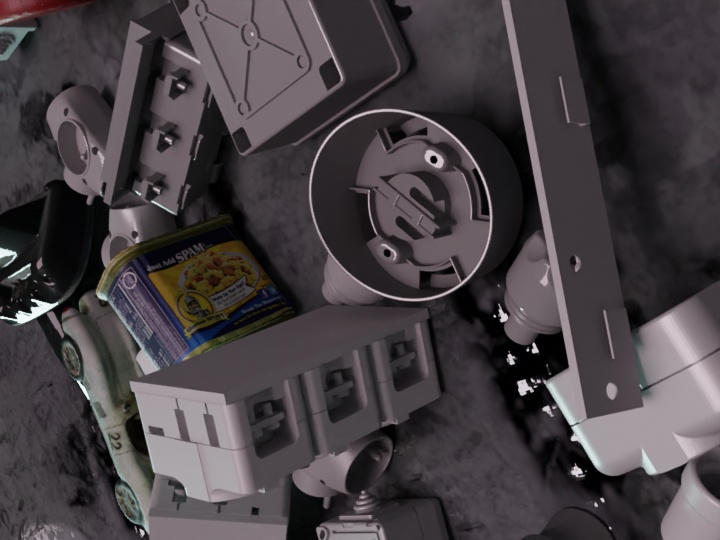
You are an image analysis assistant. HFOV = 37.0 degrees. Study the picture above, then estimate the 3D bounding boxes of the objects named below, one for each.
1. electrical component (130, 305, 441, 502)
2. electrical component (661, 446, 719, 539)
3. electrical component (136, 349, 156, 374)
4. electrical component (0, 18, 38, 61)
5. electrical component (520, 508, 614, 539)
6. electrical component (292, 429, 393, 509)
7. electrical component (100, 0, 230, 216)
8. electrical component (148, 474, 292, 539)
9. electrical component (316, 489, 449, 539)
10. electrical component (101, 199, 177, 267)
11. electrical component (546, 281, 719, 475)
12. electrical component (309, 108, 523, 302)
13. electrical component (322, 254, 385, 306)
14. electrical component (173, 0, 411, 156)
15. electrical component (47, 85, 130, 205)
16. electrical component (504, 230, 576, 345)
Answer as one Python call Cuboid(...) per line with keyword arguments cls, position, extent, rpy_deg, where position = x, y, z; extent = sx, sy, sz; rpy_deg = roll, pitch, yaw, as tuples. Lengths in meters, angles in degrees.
Cuboid(cls="electrical component", position=(-0.037, 0.071, 0.607), extent=(0.089, 0.150, 0.061), rpy_deg=(0, 105, 47))
Cuboid(cls="electrical component", position=(0.163, 0.110, 0.495), extent=(0.040, 0.040, 0.046), rpy_deg=(40, 137, 29))
Cuboid(cls="electrical component", position=(-0.106, 0.065, 0.745), extent=(0.096, 0.062, 0.061), rpy_deg=(58, 138, 12))
Cuboid(cls="electrical component", position=(-0.312, -0.207, 0.824), extent=(0.048, 0.100, 0.099), rpy_deg=(-38, 77, 35))
Cuboid(cls="electrical component", position=(0.103, 0.157, 0.566), extent=(0.045, 0.055, 0.045), rpy_deg=(21, 121, 40))
Cuboid(cls="electrical component", position=(-0.023, 0.119, 0.694), extent=(0.077, 0.043, 0.079), rpy_deg=(33, 128, 34))
Cuboid(cls="electrical component", position=(-0.118, -0.100, 0.686), extent=(0.063, 0.078, 0.121), rpy_deg=(29, 129, 9))
Cuboid(cls="electrical component", position=(-0.096, 0.193, 0.749), extent=(0.061, 0.089, 0.150), rpy_deg=(-89, 5, -49))
Cuboid(cls="electrical component", position=(0.021, 0.180, 0.664), extent=(0.062, 0.061, 0.096), rpy_deg=(-17, 88, 48))
Cuboid(cls="electrical component", position=(-0.163, -0.012, 0.787), extent=(0.079, 0.044, 0.077), rpy_deg=(3, 108, 46))
Cuboid(cls="electrical component", position=(0.139, 0.053, 0.484), extent=(0.095, 0.054, 0.059), rpy_deg=(-41, 76, 47))
Cuboid(cls="electrical component", position=(0.031, -0.034, 0.551), extent=(0.099, 0.064, 0.099), rpy_deg=(10, 106, 38))
Cuboid(cls="electrical component", position=(0.000, 0.000, 0.619), extent=(0.062, 0.043, 0.043), rpy_deg=(-41, 75, 49))
Cuboid(cls="electrical component", position=(-0.041, -0.134, 0.596), extent=(0.109, 0.056, 0.108), rpy_deg=(-26, 87, 49))
Cuboid(cls="electrical component", position=(-0.197, -0.082, 0.793), extent=(0.077, 0.044, 0.079), rpy_deg=(50, 136, 20))
Cuboid(cls="electrical component", position=(0.091, 0.011, 0.526), extent=(0.043, 0.043, 0.062), rpy_deg=(48, 136, 22))
